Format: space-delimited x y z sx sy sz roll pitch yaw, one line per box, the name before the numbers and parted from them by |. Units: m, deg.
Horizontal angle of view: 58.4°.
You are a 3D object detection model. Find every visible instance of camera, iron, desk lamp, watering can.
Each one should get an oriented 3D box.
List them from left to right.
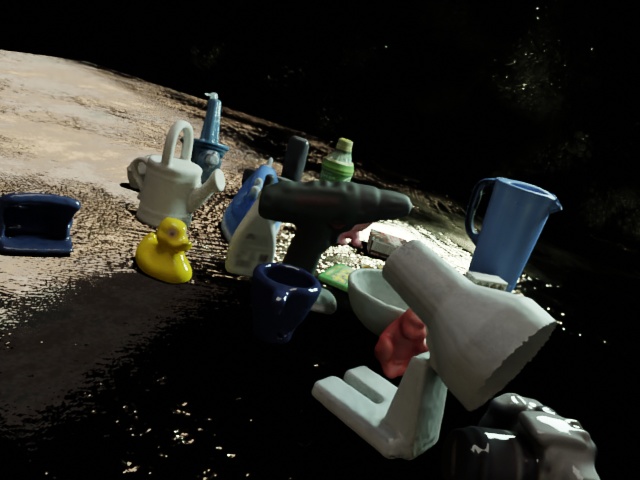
watering can | -0.261 -0.122 1.054 0.173 0.194 0.100 13 17 -13
iron | -0.126 -0.080 1.144 0.118 0.141 0.258 16 17 -4
desk lamp | 0.113 0.120 0.601 0.202 0.213 0.118 29 20 36
camera | 0.193 0.212 0.581 0.137 0.101 0.143 13 17 -13

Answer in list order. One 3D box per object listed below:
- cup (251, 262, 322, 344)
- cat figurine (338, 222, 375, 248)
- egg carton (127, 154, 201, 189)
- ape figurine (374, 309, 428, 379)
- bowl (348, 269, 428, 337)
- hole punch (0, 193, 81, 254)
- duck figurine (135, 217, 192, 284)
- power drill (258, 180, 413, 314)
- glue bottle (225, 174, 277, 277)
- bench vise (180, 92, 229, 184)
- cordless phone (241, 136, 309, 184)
cup | -0.054 0.092 0.740 0.091 0.095 0.118 17 16 0
cat figurine | 0.075 -0.049 1.280 0.067 0.118 0.127 10 18 -23
egg carton | -0.336 -0.135 1.244 0.150 0.069 0.107 18 16 3
ape figurine | 0.116 0.133 0.776 0.078 0.092 0.076 15 17 -6
bowl | 0.114 0.110 0.882 0.167 0.075 0.167 15 17 -4
hole punch | -0.408 -0.036 0.814 0.109 0.091 0.100 3 22 -39
duck figurine | -0.229 0.007 0.859 0.104 0.086 0.078 29 20 35
power drill | 0.008 0.003 0.887 0.230 0.208 0.075 13 17 -11
glue bottle | -0.100 -0.024 0.932 0.078 0.173 0.037 11 17 -18
bench vise | -0.258 -0.237 1.385 0.122 0.220 0.206 2 22 -41
cordless phone | -0.105 -0.169 1.374 0.147 0.185 0.094 17 16 1
